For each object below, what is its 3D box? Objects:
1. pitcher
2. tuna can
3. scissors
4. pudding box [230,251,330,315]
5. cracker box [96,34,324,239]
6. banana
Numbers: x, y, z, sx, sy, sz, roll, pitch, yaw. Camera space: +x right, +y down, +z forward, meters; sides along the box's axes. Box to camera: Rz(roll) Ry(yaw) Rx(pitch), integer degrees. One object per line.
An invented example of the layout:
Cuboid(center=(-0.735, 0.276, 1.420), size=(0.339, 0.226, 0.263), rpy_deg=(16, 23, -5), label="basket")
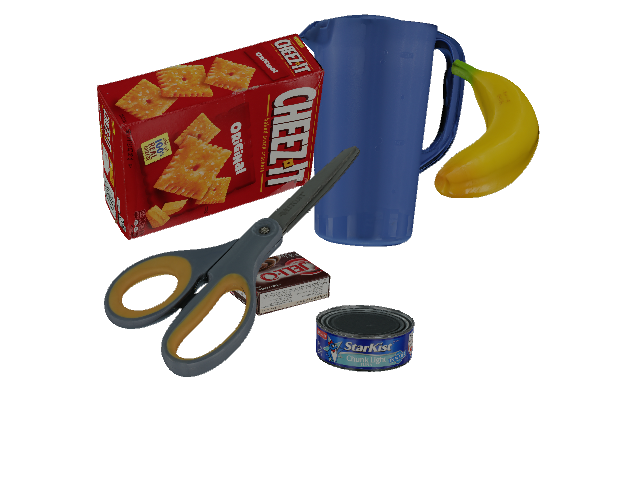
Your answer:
Cuboid(center=(0.063, -0.120, 1.158), size=(0.149, 0.243, 0.144), rpy_deg=(7, 10, 25), label="pitcher")
Cuboid(center=(0.038, 0.085, 0.931), size=(0.086, 0.034, 0.086), rpy_deg=(2, 14, -1), label="tuna can")
Cuboid(center=(-0.053, -0.001, 0.632), size=(0.096, 0.016, 0.201), rpy_deg=(12, 46, 17), label="scissors")
Cuboid(center=(-0.057, 0.055, 1.411), size=(0.113, 0.039, 0.090), rpy_deg=(-15, 27, -30), label="pudding box")
Cuboid(center=(-0.109, -0.101, 1.069), size=(0.213, 0.072, 0.164), rpy_deg=(-18, -36, -22), label="cracker box")
Cuboid(center=(0.121, -0.074, 0.758), size=(0.069, 0.037, 0.197), rpy_deg=(8, 31, 6), label="banana")
